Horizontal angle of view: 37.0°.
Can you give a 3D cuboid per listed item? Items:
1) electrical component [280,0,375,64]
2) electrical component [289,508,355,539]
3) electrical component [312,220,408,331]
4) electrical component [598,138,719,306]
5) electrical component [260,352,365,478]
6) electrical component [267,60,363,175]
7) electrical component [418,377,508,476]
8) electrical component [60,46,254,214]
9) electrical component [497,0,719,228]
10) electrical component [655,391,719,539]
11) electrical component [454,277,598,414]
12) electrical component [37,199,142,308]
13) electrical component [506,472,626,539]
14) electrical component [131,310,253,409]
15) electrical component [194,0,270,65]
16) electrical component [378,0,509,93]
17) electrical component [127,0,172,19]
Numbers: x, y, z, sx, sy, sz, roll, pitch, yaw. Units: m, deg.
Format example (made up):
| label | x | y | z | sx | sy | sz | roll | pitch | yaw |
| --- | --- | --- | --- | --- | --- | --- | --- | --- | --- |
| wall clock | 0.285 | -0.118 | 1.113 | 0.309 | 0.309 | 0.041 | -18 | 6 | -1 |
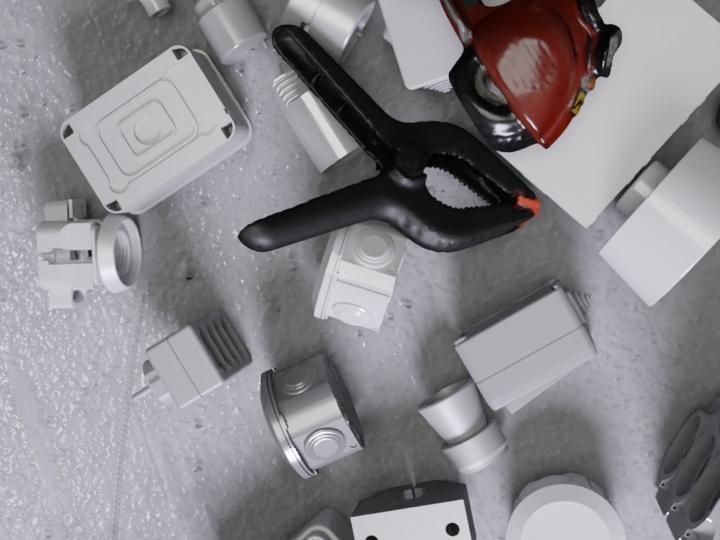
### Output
| label | x | y | z | sx | sy | sz | roll | pitch | yaw |
| --- | --- | --- | --- | --- | --- | --- | --- | --- | --- |
| electrical component | -0.022 | -0.175 | 0.740 | 0.047 | 0.055 | 0.055 | 30 | 99 | 1 |
| electrical component | -0.040 | 0.238 | 0.776 | 0.113 | 0.057 | 0.078 | -43 | 88 | 10 |
| electrical component | 0.000 | 0.000 | 0.739 | 0.051 | 0.080 | 0.080 | 18 | 97 | 1 |
| electrical component | 0.200 | -0.036 | 0.694 | 0.060 | 0.108 | 0.108 | 42 | 99 | 9 |
| electrical component | -0.034 | 0.100 | 0.753 | 0.051 | 0.080 | 0.080 | -24 | 91 | 5 |
| electrical component | -0.031 | -0.112 | 0.752 | 0.043 | 0.043 | 0.081 | -33 | 89 | 10 |
| electrical component | 0.073 | 0.110 | 0.754 | 0.045 | 0.045 | 0.055 | -29 | 90 | 10 |
| electrical component | -0.142 | -0.098 | 0.762 | 0.113 | 0.057 | 0.078 | -32 | 90 | 10 |
| electrical component | 0.166 | -0.113 | 0.712 | 0.089 | 0.062 | 0.150 | 42 | 99 | 3 |
| electrical component | 0.239 | 0.138 | 0.678 | 0.062 | 0.150 | 0.089 | 30 | 98 | 4 |
| electrical component | 0.120 | 0.049 | 0.733 | 0.096 | 0.062 | 0.061 | -30 | 90 | 10 |
| electrical component | -0.194 | -0.012 | 0.778 | 0.057 | 0.058 | 0.078 | -1 | 95 | 11 |
| electrical component | 0.142 | 0.182 | 0.747 | 0.080 | 0.051 | 0.080 | 1 | 95 | 9 |
| electrical component | -0.128 | 0.071 | 0.761 | 0.076 | 0.083 | 0.047 | -31 | 90 | 10 |
| electrical component | -0.097 | -0.182 | 0.757 | 0.040 | 0.040 | 0.078 | -32 | 89 | 10 |
| electrical component | 0.063 | -0.175 | 0.729 | 0.100 | 0.048 | 0.099 | -17 | 92 | 10 |
| electrical component | -0.156 | -0.209 | 0.762 | 0.043 | 0.043 | 0.062 | -28 | 92 | 10 |
